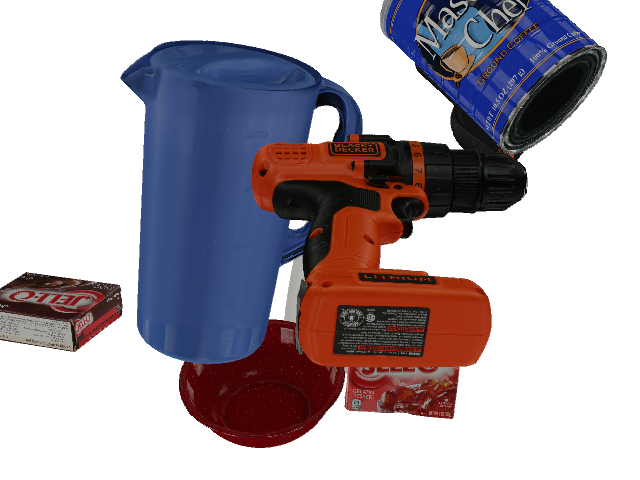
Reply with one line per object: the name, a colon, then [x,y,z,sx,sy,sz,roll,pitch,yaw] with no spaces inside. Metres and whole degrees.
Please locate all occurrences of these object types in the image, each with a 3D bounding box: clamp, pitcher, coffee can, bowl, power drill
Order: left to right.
pitcher: [-0.071,-0.029,0.849,0.149,0.243,0.144,22,26,27]
bowl: [-0.055,0.150,1.045,0.162,0.055,0.162,-3,37,2]
power drill: [0.051,-0.001,0.653,0.184,0.057,0.187,-1,33,-4]
clamp: [0.151,-0.131,1.028,0.120,0.039,0.171,3,44,3]
coffee can: [0.128,-0.149,0.801,0.140,0.103,0.102,49,23,22]

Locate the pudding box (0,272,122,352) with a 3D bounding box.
pudding box: [-0.262,0.068,1.032,0.114,0.039,0.090,4,19,19]

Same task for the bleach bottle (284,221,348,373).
bleach bottle: [0.008,0.028,1.227,0.102,0.251,0.068,-1,16,-18]

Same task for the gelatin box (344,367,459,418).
gelatin box: [0.066,0.102,0.859,0.089,0.073,0.030,5,14,2]
